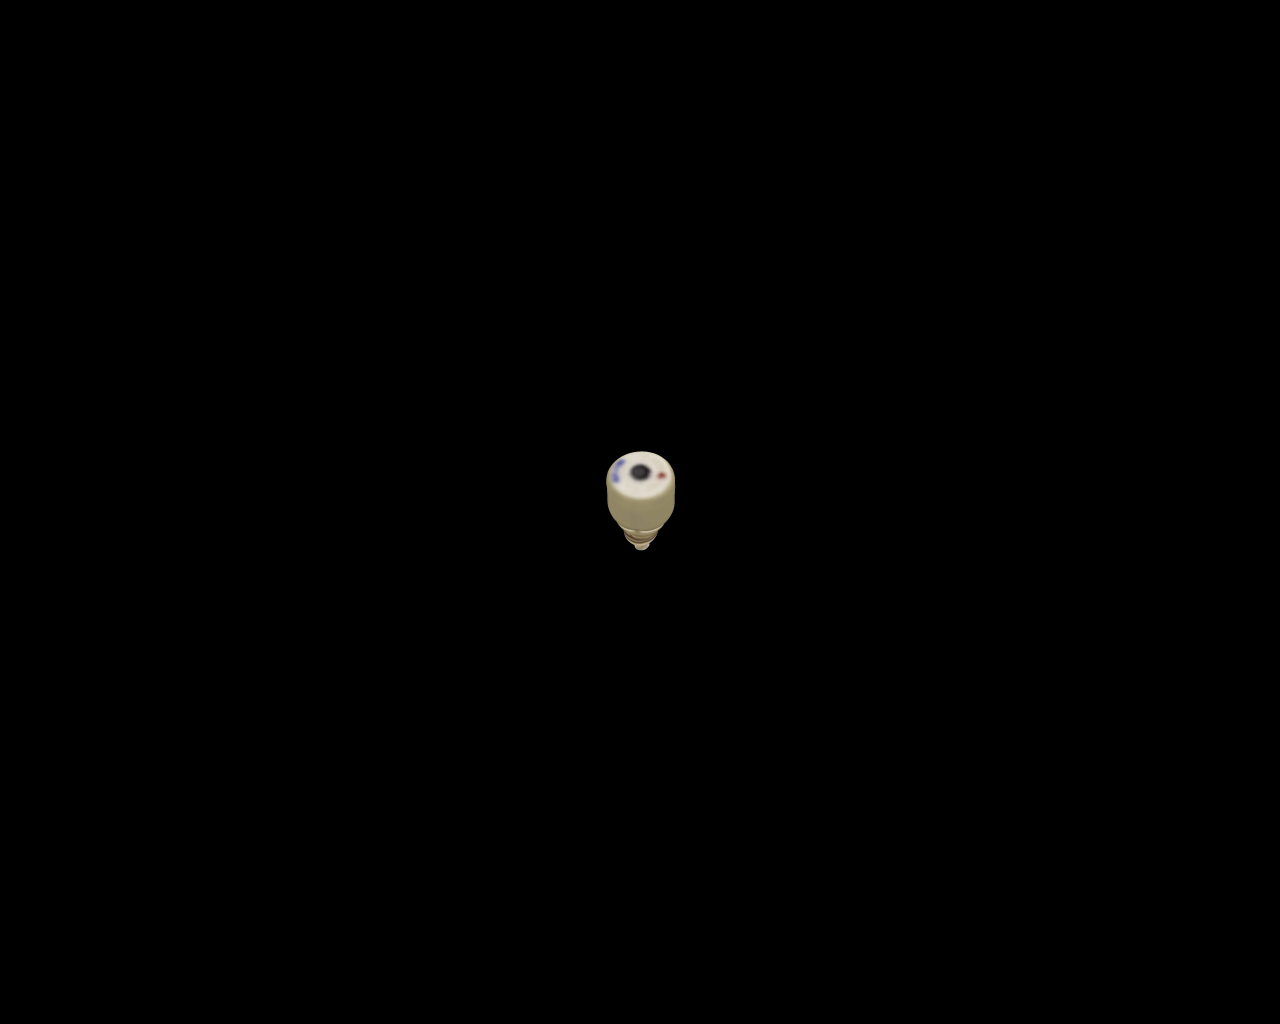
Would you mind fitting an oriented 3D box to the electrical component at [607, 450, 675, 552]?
[{"bbox_3d":[0.001,-0.003,0.650,0.040,0.040,0.078,0,-37,0],"label":"electrical component"}]
